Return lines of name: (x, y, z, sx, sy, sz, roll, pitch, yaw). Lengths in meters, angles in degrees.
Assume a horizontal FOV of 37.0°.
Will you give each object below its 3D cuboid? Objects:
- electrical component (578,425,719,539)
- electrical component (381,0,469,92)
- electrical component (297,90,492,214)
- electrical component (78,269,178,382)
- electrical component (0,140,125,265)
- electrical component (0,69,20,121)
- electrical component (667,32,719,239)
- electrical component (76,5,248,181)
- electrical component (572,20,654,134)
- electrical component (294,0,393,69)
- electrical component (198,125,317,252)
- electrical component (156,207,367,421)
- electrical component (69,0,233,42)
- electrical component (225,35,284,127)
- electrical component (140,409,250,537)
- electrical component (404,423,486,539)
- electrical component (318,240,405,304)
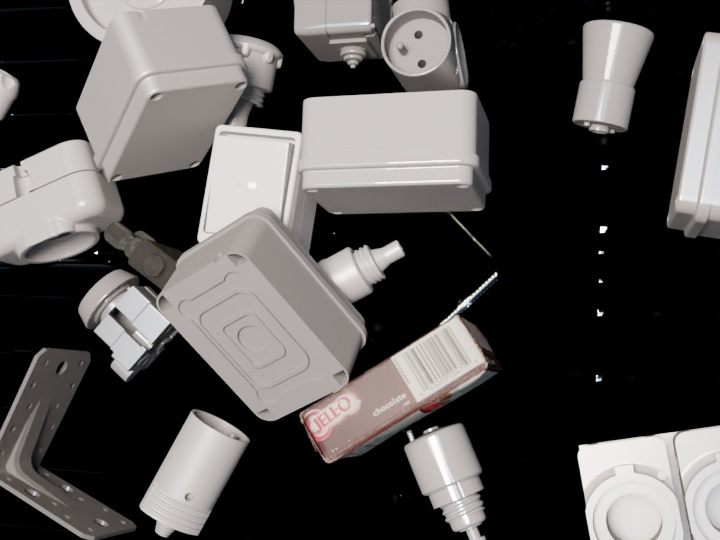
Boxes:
electrical component: (0.192, 0.186, 0.611, 0.105, 0.060, 0.186, -11, 80, 13)
electrical component: (0.041, -0.150, 0.686, 0.044, 0.077, 0.079, -8, 80, 13)
electrical component: (0.023, -0.072, 0.680, 0.113, 0.078, 0.057, -1, 79, 14)
electrical component: (-0.156, 0.033, 0.730, 0.055, 0.048, 0.066, 42, 95, 8)
electrical component: (-0.217, -0.042, 0.750, 0.095, 0.054, 0.059, -22, 78, 10)
electrical component: (-0.276, -0.118, 0.786, 0.035, 0.035, 0.061, 32, 94, 16)
electrical component: (0.220, -0.076, 0.630, 0.057, 0.078, 0.113, 10, 85, 12)
electrical component: (-0.130, -0.113, 0.700, 0.113, 0.078, 0.057, -46, 64, 52)
electrical component: (0.156, -0.118, 0.672, 0.044, 0.044, 0.065, 11, 90, 16)
electrical component: (-0.013, -0.179, 0.712, 0.061, 0.062, 0.096, -1, 82, 14)
electrical component: (-0.067, -0.043, 0.708, 0.062, 0.061, 0.096, 7, 85, 15)
electrical component: (-0.058, 0.027, 0.665, 0.078, 0.057, 0.113, -29, 111, 29)
electrical component: (-0.140, -0.196, 0.747, 0.108, 0.060, 0.108, -2, 82, 14)
electrical component: (-0.081, -0.126, 0.732, 0.048, 0.048, 0.062, 12, 92, 16)
electrical component: (-0.111, 0.137, 0.704, 0.043, 0.043, 0.081, 29, 90, 16)
electrical component: (0.057, 0.131, 0.664, 0.040, 0.040, 0.078, -24, 77, 10)
electrical component: (0.000, 0.000, 0.699, 0.061, 0.035, 0.035, -28, 77, 7)
